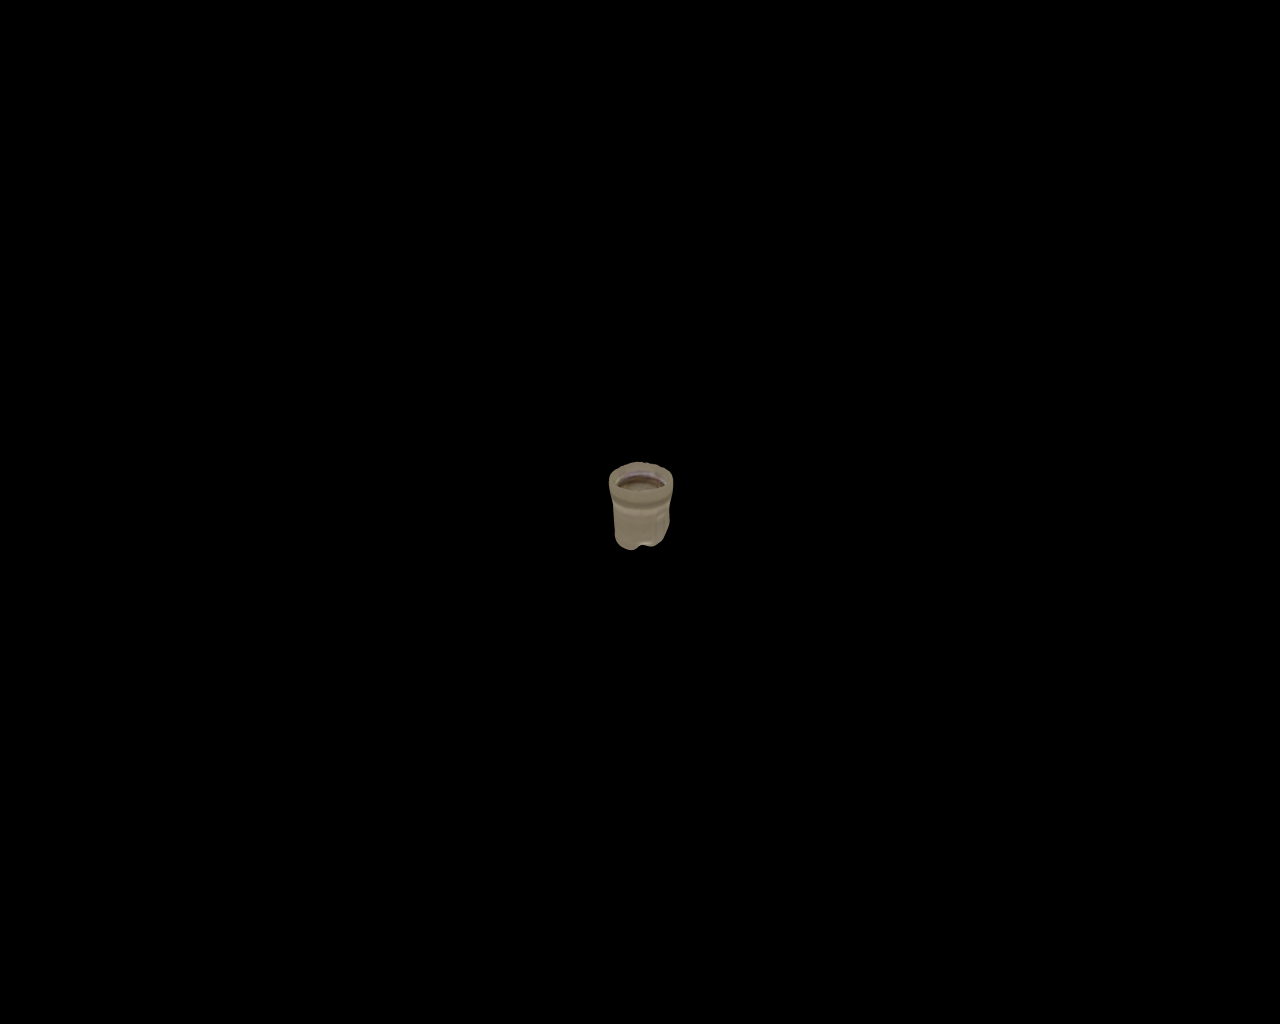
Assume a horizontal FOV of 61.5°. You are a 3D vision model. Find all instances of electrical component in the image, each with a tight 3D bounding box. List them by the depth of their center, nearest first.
[{"bbox_3d":[0.001,-0.003,0.650,0.040,0.046,0.040,0,31,0],"label":"electrical component"}]
